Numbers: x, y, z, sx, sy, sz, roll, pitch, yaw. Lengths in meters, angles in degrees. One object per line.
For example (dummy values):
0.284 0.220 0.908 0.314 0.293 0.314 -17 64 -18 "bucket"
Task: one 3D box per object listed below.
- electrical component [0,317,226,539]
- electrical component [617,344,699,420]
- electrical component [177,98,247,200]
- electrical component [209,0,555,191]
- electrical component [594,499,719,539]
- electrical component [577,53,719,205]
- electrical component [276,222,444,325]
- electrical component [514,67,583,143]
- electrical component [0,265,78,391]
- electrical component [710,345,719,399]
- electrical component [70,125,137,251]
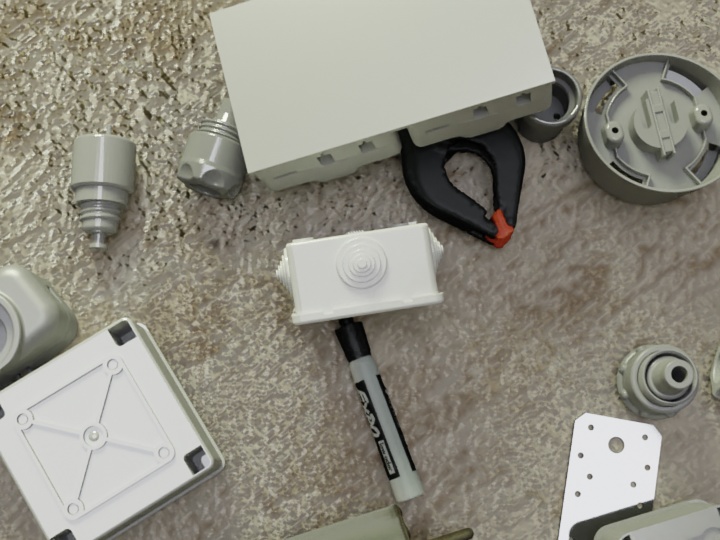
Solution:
-0.156 0.102 0.656 0.109 0.056 0.108 -32 81 -6 "electrical component"
0.187 0.067 0.661 0.048 0.062 0.048 0 79 0 "electrical component"
-0.090 -0.080 0.697 0.043 0.043 0.062 17 78 3 "electrical component"
0.015 -0.127 0.664 0.186 0.060 0.105 -16 78 7 "electrical component"
0.193 0.200 0.636 0.078 0.057 0.113 -15 81 -5 "electrical component"
0.190 -0.090 0.689 0.099 0.064 0.099 0 80 0 "electrical component"
0.000 0.000 0.655 0.100 0.100 0.048 -9 92 -2 "electrical component"
0.121 -0.106 0.701 0.040 0.046 0.040 0 79 0 "electrical component"
-0.229 0.044 0.665 0.095 0.059 0.053 -40 82 -7 "electrical component"
0.255 0.067 0.671 0.062 0.043 0.043 14 80 1 "electrical component"
-0.166 -0.052 0.693 0.040 0.040 0.078 1 79 0 "electrical component"
